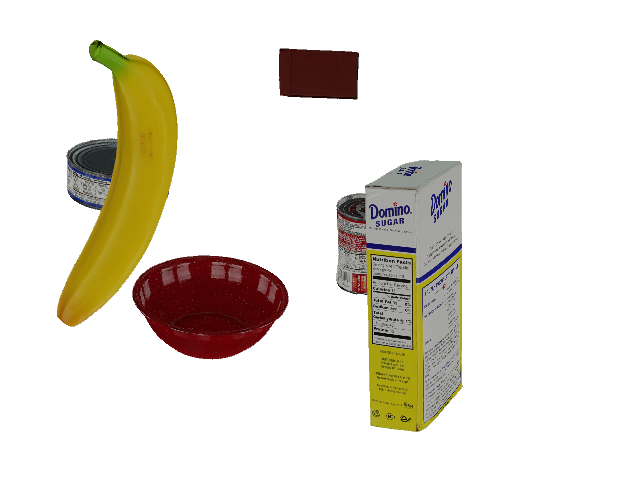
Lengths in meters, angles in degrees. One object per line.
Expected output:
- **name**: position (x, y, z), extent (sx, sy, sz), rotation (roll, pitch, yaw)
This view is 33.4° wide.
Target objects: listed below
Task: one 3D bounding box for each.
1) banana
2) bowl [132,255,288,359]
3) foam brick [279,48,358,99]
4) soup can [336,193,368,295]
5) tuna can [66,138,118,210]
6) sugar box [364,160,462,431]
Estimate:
- **banana**: position (-0.125, -0.035, 0.666), extent (0.069, 0.198, 0.037), rotation (-7, 34, -32)
- **bowl**: position (-0.116, 0.076, 1.118), extent (0.162, 0.055, 0.162), rotation (5, 28, -3)
- **foam brick**: position (-0.002, -0.180, 1.156), extent (0.078, 0.051, 0.053), rotation (0, 11, -14)
- **soup can**: position (0.052, 0.005, 1.252), extent (0.068, 0.102, 0.068), rotation (0, 27, 0)
- **tuna can**: position (-0.168, -0.055, 0.889), extent (0.086, 0.034, 0.086), rotation (6, 25, -3)
- **sugar box**: position (0.068, 0.037, 0.758), extent (0.048, 0.176, 0.093), rotation (3, 16, 26)
